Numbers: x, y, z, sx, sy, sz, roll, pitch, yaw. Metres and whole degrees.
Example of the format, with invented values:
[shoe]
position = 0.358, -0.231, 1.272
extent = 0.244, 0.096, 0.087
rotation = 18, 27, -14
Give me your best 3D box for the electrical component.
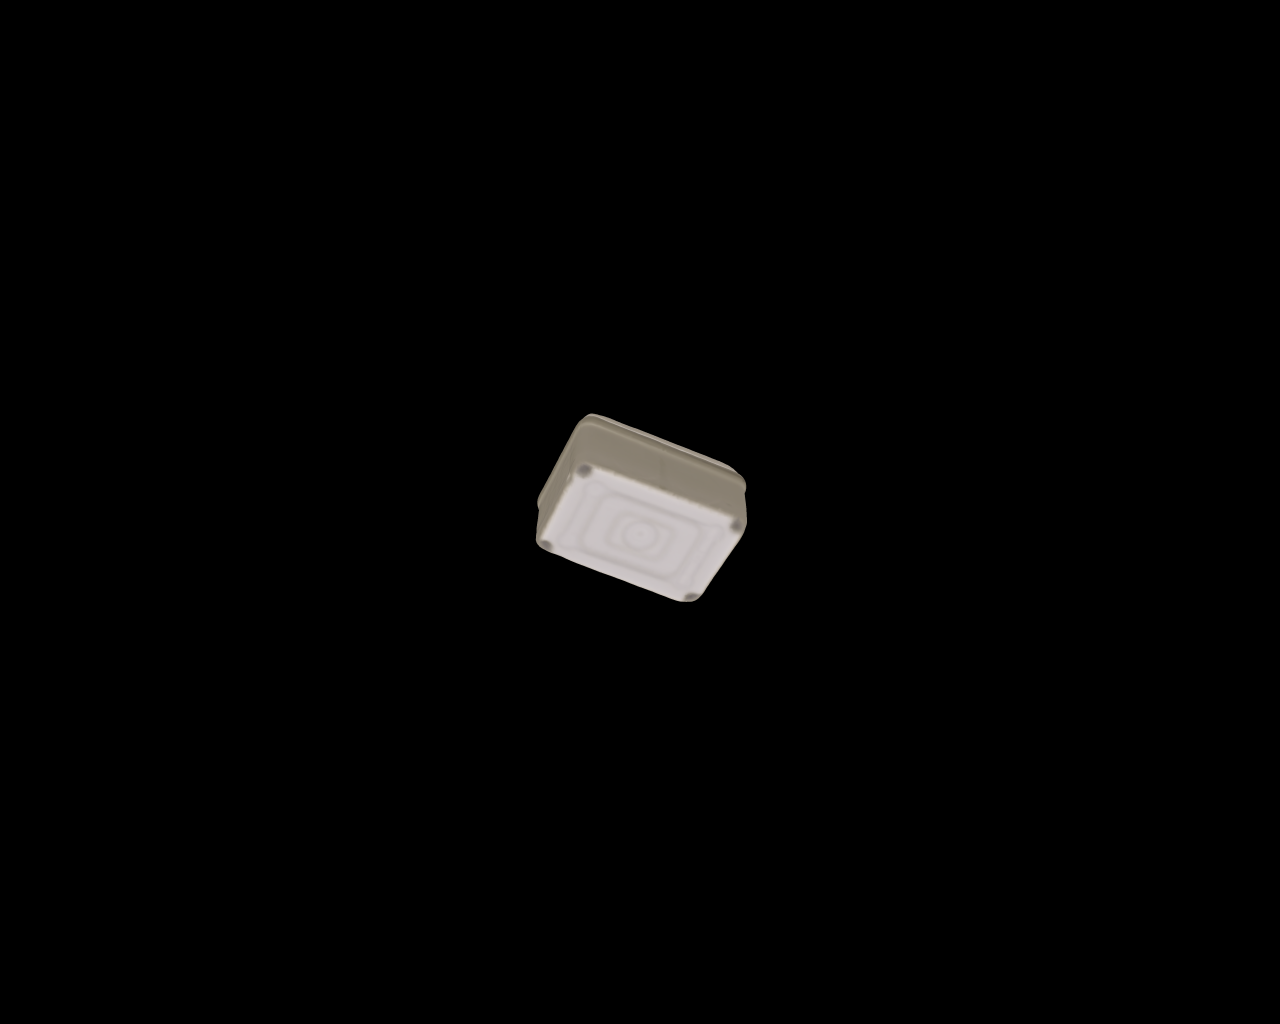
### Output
[electrical component]
position = 0.001, -0.003, 0.650
extent = 0.113, 0.078, 0.057
rotation = 21, 35, -15
